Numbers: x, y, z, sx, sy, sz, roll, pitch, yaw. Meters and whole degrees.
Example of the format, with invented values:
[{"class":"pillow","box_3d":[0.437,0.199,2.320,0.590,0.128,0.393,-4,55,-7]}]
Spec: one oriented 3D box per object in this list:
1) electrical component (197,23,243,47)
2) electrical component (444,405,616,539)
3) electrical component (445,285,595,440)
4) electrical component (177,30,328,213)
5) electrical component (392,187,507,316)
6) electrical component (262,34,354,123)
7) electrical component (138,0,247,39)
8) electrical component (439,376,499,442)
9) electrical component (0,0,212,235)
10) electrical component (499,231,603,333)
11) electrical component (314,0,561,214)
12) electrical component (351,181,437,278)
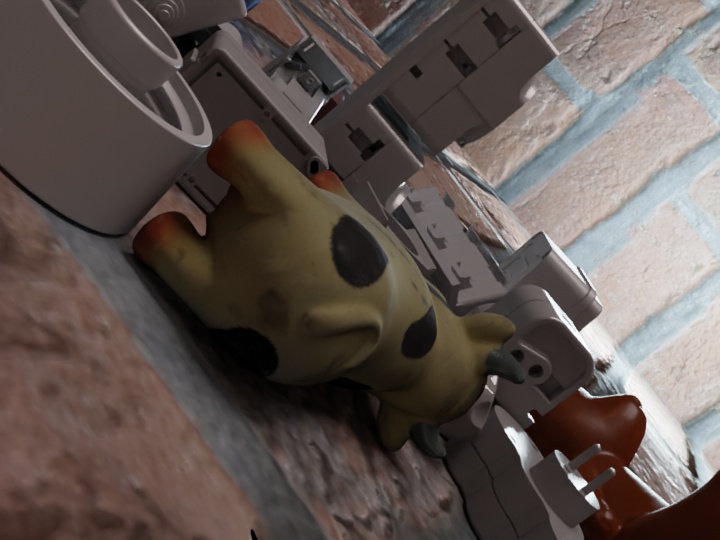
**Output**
[{"class":"electrical component","box_3d":[-0.087,-0.120,0.675,0.044,0.044,0.065,37,23,-51]},{"class":"electrical component","box_3d":[0.098,0.118,0.555,0.052,0.074,0.138,44,13,-31]},{"class":"electrical component","box_3d":[0.084,0.057,0.637,0.053,0.095,0.059,47,12,-20]},{"class":"electrical component","box_3d":[-0.069,-0.074,0.540,0.096,0.062,0.061,47,12,-20]},{"class":"electrical component","box_3d":[0.047,-0.004,0.737,0.121,0.063,0.078,-119,-155,-42]},{"class":"electrical component","box_3d":[-0.050,-0.118,0.730,0.042,0.081,0.063,46,41,-19]},{"class":"electrical component","box_3d":[-0.111,-0.157,0.555,0.099,0.100,0.048,-117,-168,-48]},{"class":"electrical component","box_3d":[0.039,0.063,0.571,0.062,0.043,0.043,20,12,3]},{"class":"electrical component","box_3d":[-0.103,-0.074,0.410,0.108,0.060,0.108,48,12,-13]},{"class":"electrical component","box_3d":[0.114,0.034,0.784,0.057,0.113,0.078,46,12,-8]},{"class":"electrical component","box_3d":[0.027,-0.090,0.650,0.060,0.186,0.105,49,11,-11]},{"class":"electrical component","box_3d":[-0.001,-0.005,0.583,0.081,0.064,0.042,43,14,-34]}]
